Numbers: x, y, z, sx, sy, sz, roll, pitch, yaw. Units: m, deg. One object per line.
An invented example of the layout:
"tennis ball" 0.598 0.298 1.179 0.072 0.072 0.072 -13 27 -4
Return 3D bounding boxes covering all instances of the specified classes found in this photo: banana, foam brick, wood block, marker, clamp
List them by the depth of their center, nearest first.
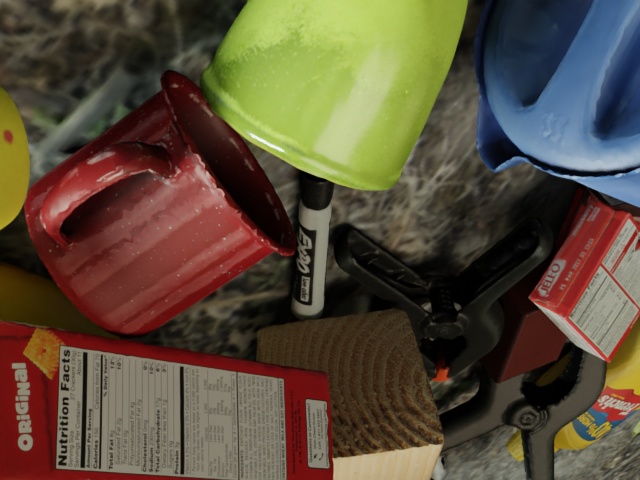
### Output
"banana" -0.148 0.042 0.501 0.069 0.037 0.197 -38 145 6
"marker" -0.004 0.001 0.577 0.020 0.020 0.121 -18 143 -19
"clamp" 0.083 0.037 0.647 0.120 0.039 0.171 -3 150 14
"wood block" 0.008 0.140 0.668 0.090 0.090 0.206 -7 144 -10
"foam brick" 0.133 0.047 0.709 0.051 0.053 0.078 -16 141 -21
"clamp" 0.141 0.125 0.800 0.164 0.036 0.210 15 116 -15

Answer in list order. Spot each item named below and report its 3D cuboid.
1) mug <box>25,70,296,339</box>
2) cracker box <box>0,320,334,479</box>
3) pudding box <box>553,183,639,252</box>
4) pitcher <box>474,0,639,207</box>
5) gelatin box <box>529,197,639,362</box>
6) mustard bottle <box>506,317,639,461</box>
"mug" -0.072 -0.012 0.443 0.081 0.093 0.117 -33 167 10
"cracker box" -0.124 0.097 0.488 0.213 0.072 0.164 15 153 -42
"pudding box" 0.213 -0.009 0.713 0.113 0.039 0.090 -15 140 -24
"pitcher" 0.201 -0.077 0.549 0.242 0.149 0.145 16 84 -51
"gelatin box" 0.170 0.025 0.648 0.073 0.030 0.089 -57 139 -4
"mustard bottle" 0.229 0.114 0.857 0.192 0.058 0.096 -40 139 12
